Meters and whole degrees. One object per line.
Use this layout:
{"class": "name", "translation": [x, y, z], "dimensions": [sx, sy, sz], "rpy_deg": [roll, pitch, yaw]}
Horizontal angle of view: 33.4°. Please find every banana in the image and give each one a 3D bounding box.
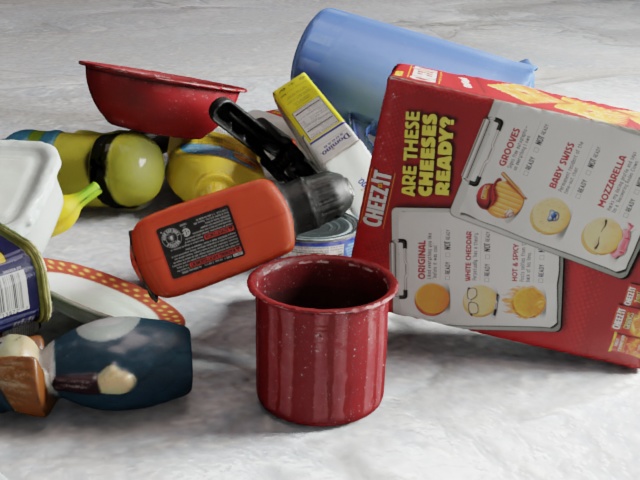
{"class": "banana", "translation": [-0.293, -0.040, 0.955], "dimensions": [0.198, 0.037, 0.069], "rpy_deg": [16, 57, 16]}

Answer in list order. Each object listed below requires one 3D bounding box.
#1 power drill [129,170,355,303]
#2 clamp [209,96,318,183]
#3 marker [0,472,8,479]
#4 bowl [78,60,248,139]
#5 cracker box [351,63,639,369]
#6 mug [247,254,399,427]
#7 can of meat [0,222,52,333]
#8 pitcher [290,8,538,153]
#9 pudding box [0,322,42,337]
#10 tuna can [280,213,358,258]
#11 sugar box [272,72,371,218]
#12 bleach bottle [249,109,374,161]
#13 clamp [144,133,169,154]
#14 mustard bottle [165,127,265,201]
{"class": "power drill", "translation": [-0.058, -0.008, 0.776], "dimensions": [0.184, 0.057, 0.187], "rpy_deg": [-22, 1, -1]}
{"class": "clamp", "translation": [-0.029, -0.071, 1.033], "dimensions": [0.164, 0.036, 0.210], "rpy_deg": [47, 6, 0]}
{"class": "marker", "translation": [-0.200, 0.119, 0.591], "dimensions": [0.020, 0.020, 0.121], "rpy_deg": [-15, 26, -38]}
{"class": "bowl", "translation": [-0.153, -0.131, 1.017], "dimensions": [0.162, 0.055, 0.162], "rpy_deg": [10, 9, -2]}
{"class": "cracker box", "translation": [0.137, -0.019, 0.731], "dimensions": [0.214, 0.164, 0.072], "rpy_deg": [13, 19, 5]}
{"class": "mug", "translation": [-0.005, 0.059, 0.674], "dimensions": [0.093, 0.081, 0.117], "rpy_deg": [-11, 23, -29]}
{"class": "can of meat", "translation": [-0.233, 0.028, 0.675], "dimensions": [0.083, 0.057, 0.102], "rpy_deg": [-20, 31, -38]}
{"class": "pitcher", "translation": [0.091, -0.147, 1.110], "dimensions": [0.243, 0.145, 0.149], "rpy_deg": [22, 22, 14]}
{"class": "pudding box", "translation": [-0.262, 0.057, 0.731], "dimensions": [0.113, 0.039, 0.090], "rpy_deg": [4, 21, 11]}
{"class": "tuna can", "translation": [-0.006, 0.001, 0.902], "dimensions": [0.086, 0.034, 0.086], "rpy_deg": [1, 20, -1]}
{"class": "sugar box", "translation": [0.015, -0.082, 0.985], "dimensions": [0.048, 0.093, 0.176], "rpy_deg": [-35, 33, -1]}
{"class": "bleach bottle", "translation": [-0.002, -0.121, 1.199], "dimensions": [0.250, 0.068, 0.103], "rpy_deg": [-10, 26, -20]}
{"class": "clamp", "translation": [-0.185, -0.112, 1.184], "dimensions": [0.120, 0.039, 0.171], "rpy_deg": [-17, 9, 46]}
{"class": "mustard bottle", "translation": [-0.102, -0.067, 1.044], "dimensions": [0.096, 0.058, 0.191], "rpy_deg": [15, 18, -11]}
